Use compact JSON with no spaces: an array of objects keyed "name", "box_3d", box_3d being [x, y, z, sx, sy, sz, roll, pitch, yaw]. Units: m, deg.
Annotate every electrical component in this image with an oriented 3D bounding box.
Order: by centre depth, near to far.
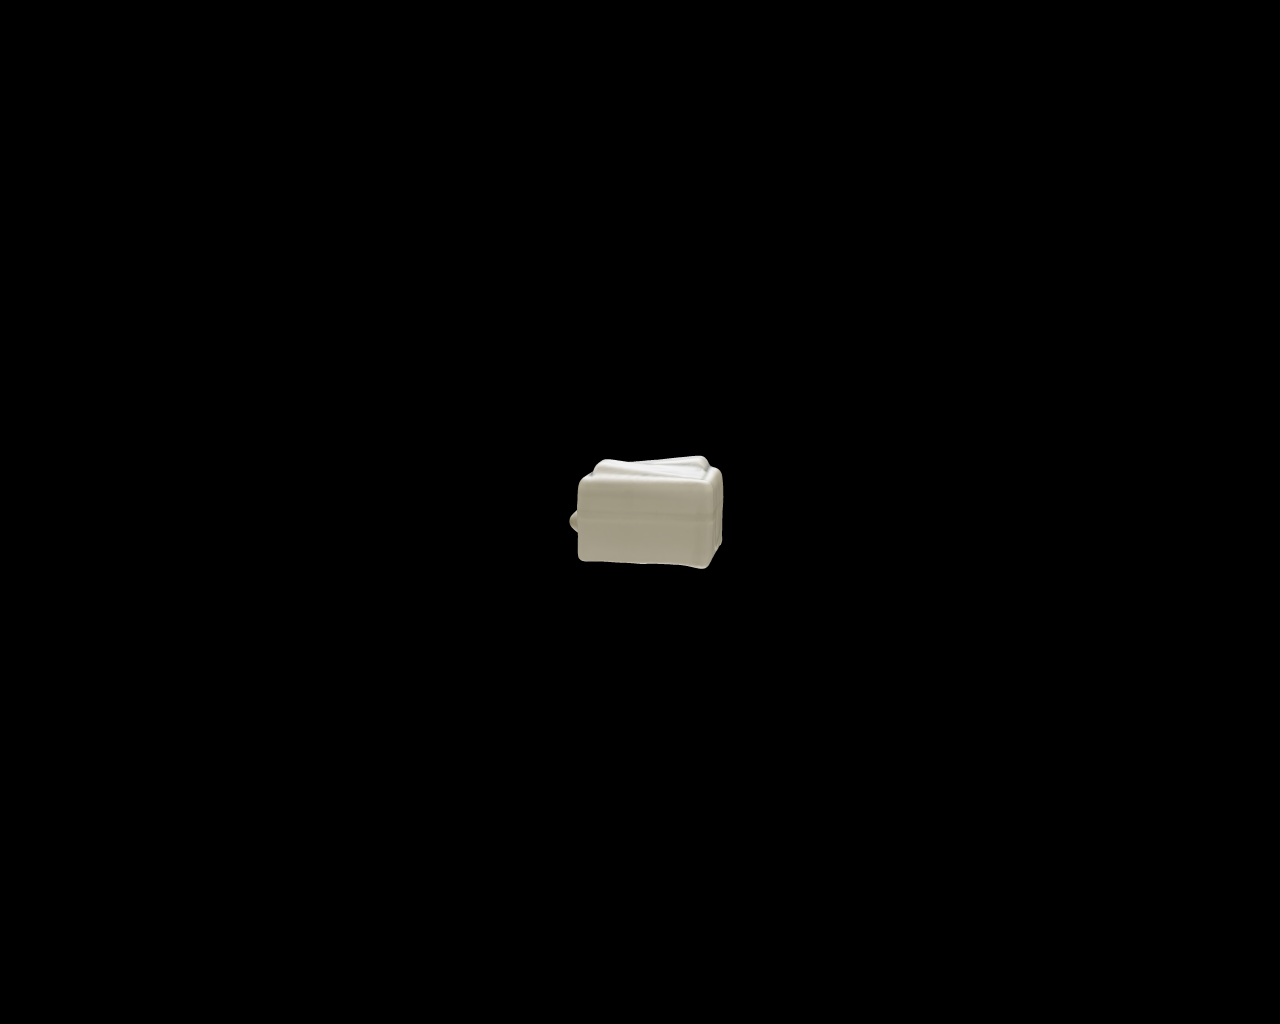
[{"name":"electrical component","box_3d":[0.001,-0.003,0.650,0.096,0.061,0.062,2,12,12]}]
